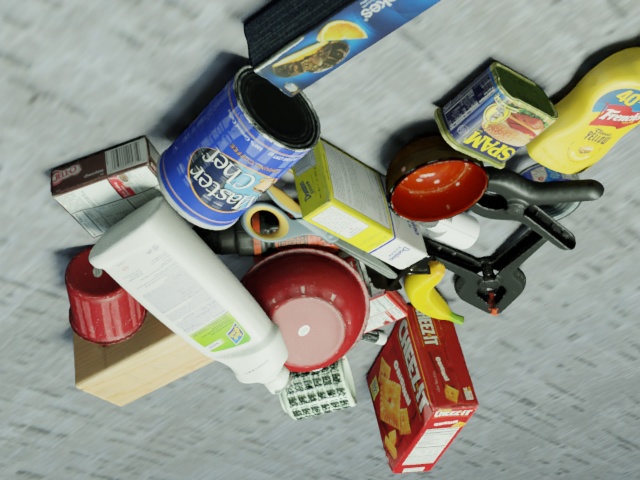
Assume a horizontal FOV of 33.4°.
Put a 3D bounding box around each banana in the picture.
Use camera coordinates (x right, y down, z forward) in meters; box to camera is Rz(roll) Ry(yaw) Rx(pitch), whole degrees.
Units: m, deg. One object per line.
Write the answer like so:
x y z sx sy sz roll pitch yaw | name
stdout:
0.142 0.063 1.384 0.070 0.037 0.197 2 159 17 | banana

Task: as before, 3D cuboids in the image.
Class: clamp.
0.231 -0.039 1.226 0.171 0.039 0.120 13 140 13 | clamp
0.210 0.042 1.394 0.164 0.036 0.210 -4 149 4 | clamp

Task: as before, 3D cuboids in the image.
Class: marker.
0.043 0.127 1.484 0.120 0.020 0.020 16 137 -35 | marker

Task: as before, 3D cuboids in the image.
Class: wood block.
-0.201 0.119 1.331 0.206 0.091 0.090 -27 143 22 | wood block

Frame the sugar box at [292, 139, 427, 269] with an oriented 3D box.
0.044 -0.038 1.174 0.048 0.093 0.176 -30 142 26 | sugar box

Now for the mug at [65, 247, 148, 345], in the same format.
-0.240 0.055 1.238 0.117 0.093 0.081 -33 149 -26 | mug

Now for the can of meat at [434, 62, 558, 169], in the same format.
0.186 -0.130 1.116 0.101 0.057 0.084 19 133 -39 | can of meat

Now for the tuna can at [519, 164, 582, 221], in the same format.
0.270 -0.055 1.273 0.086 0.034 0.086 -8 146 -6 | tuna can

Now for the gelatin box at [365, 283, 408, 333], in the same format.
0.064 0.090 1.427 0.089 0.030 0.073 -24 143 17 | gelatin box

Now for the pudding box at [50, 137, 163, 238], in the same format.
-0.212 -0.053 1.122 0.113 0.039 0.090 -17 147 11 | pudding box

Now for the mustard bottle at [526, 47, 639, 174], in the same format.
0.309 -0.147 1.127 0.096 0.058 0.192 12 139 -33 | mustard bottle

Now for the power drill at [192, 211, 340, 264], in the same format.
-0.054 0.052 1.246 0.184 0.057 0.188 -4 118 0 | power drill

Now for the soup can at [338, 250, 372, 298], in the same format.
0.006 0.053 1.320 0.102 0.068 0.068 -17 146 8 | soup can

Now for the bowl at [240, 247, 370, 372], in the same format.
-0.019 0.092 1.206 0.162 0.055 0.162 -2 114 -5 | bowl

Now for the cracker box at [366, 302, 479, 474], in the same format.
0.138 0.212 1.510 0.072 0.164 0.214 -3 146 -17 | cracker box

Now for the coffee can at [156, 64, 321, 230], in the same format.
-0.082 -0.090 1.049 0.102 0.103 0.141 17 137 -36 | coffee can

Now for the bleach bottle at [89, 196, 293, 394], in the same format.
-0.124 0.074 1.137 0.103 0.068 0.250 -30 112 28 | bleach bottle

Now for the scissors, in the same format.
-0.008 0.001 1.177 0.096 0.016 0.201 -44 108 -9 | scissors
